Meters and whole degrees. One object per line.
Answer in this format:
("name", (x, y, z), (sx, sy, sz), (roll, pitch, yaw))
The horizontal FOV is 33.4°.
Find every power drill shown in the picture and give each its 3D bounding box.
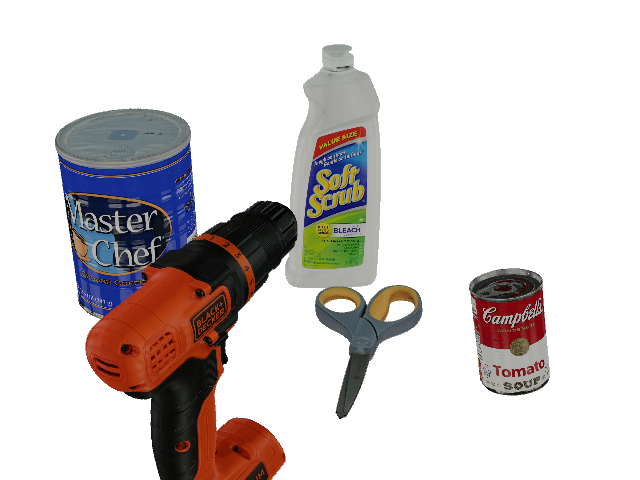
("power drill", (-0.068, 0.084, 0.691), (0.057, 0.188, 0.184), (14, 36, 31))

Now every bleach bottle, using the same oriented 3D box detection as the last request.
("bleach bottle", (0.011, -0.075, 1.099), (0.102, 0.251, 0.068), (-1, 25, 1))

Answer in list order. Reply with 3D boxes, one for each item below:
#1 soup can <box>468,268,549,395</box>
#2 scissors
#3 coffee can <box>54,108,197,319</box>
("soup can", (0.179, 0.086, 1.010), (0.068, 0.102, 0.068), (-8, 21, 3))
("scissors", (0.017, 0.077, 0.820), (0.096, 0.016, 0.201), (10, 25, 24))
("coffee can", (-0.149, -0.021, 0.844), (0.103, 0.140, 0.103), (-1, 29, 0))
